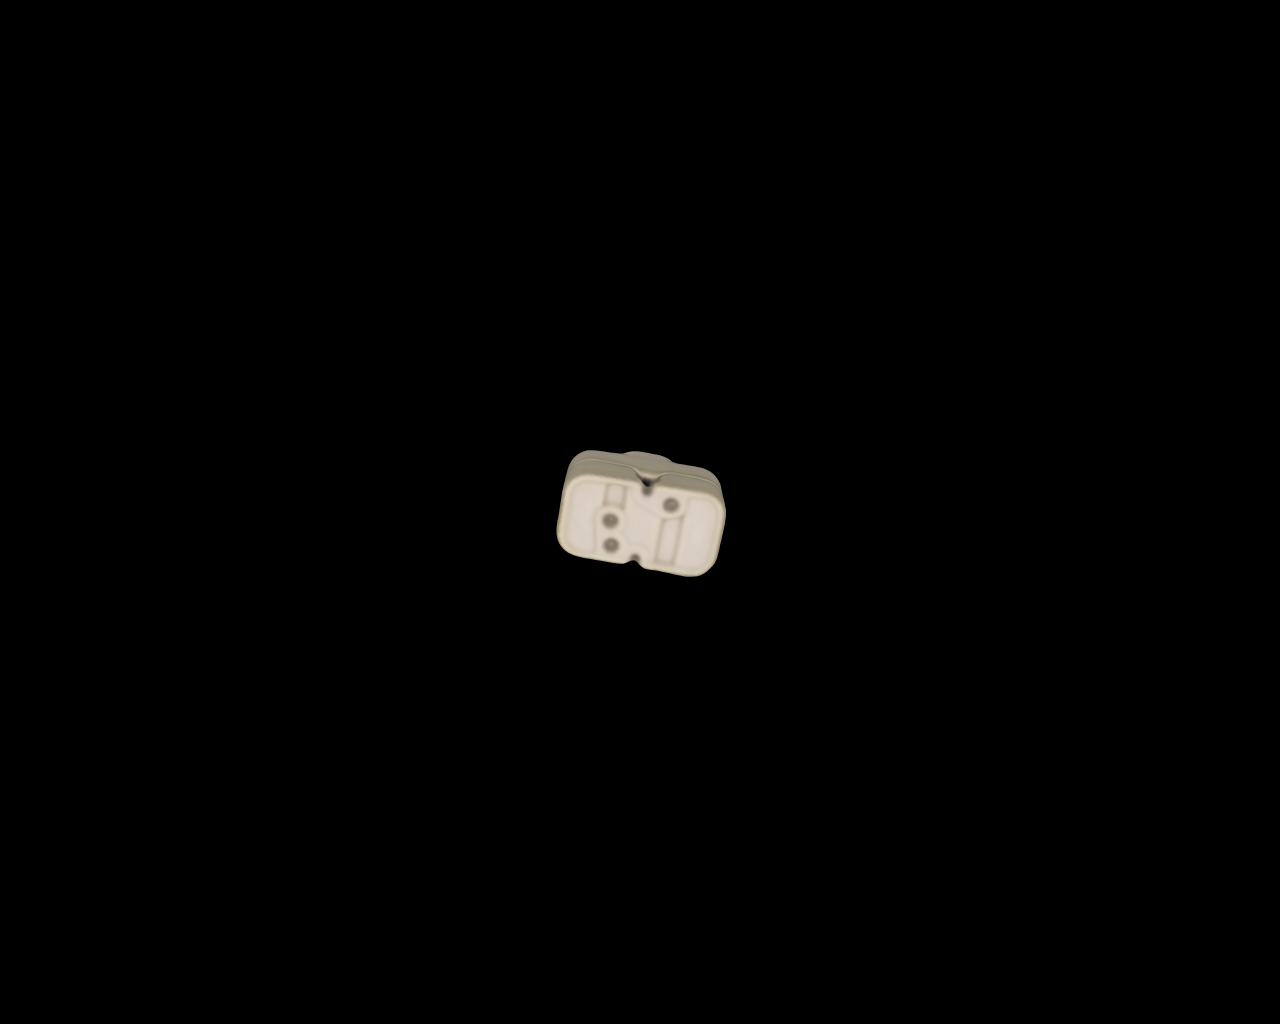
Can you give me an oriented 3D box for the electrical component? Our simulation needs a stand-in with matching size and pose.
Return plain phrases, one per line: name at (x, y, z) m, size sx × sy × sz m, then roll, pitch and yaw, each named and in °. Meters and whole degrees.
electrical component at (0.001, -0.003, 0.650) m, size 0.095 × 0.053 × 0.059 m, roll 10°, pitch 20°, yaw -3°
